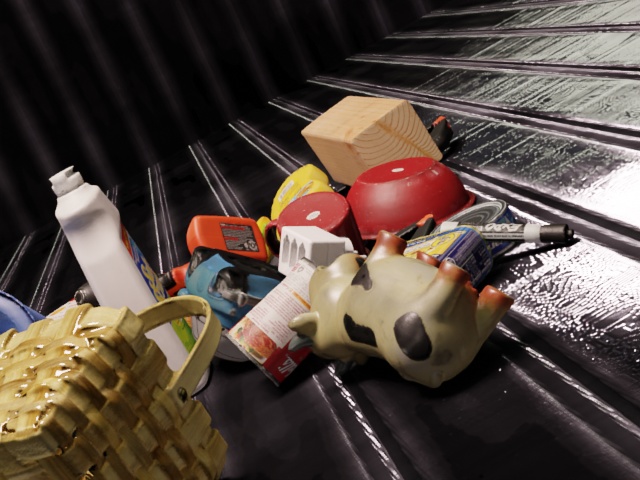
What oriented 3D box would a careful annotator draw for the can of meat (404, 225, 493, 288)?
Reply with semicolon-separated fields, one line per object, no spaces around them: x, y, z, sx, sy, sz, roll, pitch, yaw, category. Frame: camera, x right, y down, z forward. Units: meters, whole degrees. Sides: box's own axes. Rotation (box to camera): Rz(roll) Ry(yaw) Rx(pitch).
0.095;0.033;0.957;0.102;0.057;0.083;-17;16;38;can of meat

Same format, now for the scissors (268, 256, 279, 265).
-0.047;0.022;1.272;0.201;0.016;0.096;-47;1;-43;scissors

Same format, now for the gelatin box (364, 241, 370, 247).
0.006;0.018;1.237;0.073;0.030;0.089;-17;18;38;gelatin box

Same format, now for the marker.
0.168;-0.006;0.964;0.121;0.020;0.020;1;27;27;marker

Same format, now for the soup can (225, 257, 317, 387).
-0.027;0.073;0.971;0.102;0.068;0.069;-46;16;-7;soup can

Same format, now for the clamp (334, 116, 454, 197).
0.118;-0.104;1.448;0.209;0.036;0.165;-39;18;-25;clamp

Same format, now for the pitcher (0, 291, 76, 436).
-0.294;0.126;1.027;0.145;0.149;0.243;-15;-15;3;pitcher

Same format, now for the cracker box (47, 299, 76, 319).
-0.328;0.142;1.352;0.213;0.072;0.164;-36;17;-32;cracker box

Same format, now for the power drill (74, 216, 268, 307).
-0.166;0.037;1.230;0.184;0.057;0.188;1;-26;-46;power drill

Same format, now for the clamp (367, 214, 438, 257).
0.053;0.035;1.071;0.120;0.039;0.171;0;32;50;clamp

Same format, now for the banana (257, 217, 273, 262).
-0.073;0.010;1.366;0.198;0.037;0.069;-144;79;-83;banana

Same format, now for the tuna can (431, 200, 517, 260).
0.149;-0.005;1.034;0.086;0.034;0.086;-27;14;7;tuna can

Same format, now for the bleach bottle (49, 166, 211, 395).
-0.198;0.043;1.077;0.068;0.251;0.102;-27;13;4;bleach bottle

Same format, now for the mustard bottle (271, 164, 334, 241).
-0.019;-0.036;1.395;0.096;0.058;0.191;-52;15;9;mustard bottle

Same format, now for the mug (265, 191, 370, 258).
-0.007;0.001;1.137;0.117;0.081;0.093;7;43;32;mug

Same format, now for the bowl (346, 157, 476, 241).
0.092;-0.054;1.213;0.162;0.055;0.162;-14;17;4;bowl

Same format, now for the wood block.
0.063;-0.126;1.390;0.090;0.091;0.206;-38;18;-10;wood block
